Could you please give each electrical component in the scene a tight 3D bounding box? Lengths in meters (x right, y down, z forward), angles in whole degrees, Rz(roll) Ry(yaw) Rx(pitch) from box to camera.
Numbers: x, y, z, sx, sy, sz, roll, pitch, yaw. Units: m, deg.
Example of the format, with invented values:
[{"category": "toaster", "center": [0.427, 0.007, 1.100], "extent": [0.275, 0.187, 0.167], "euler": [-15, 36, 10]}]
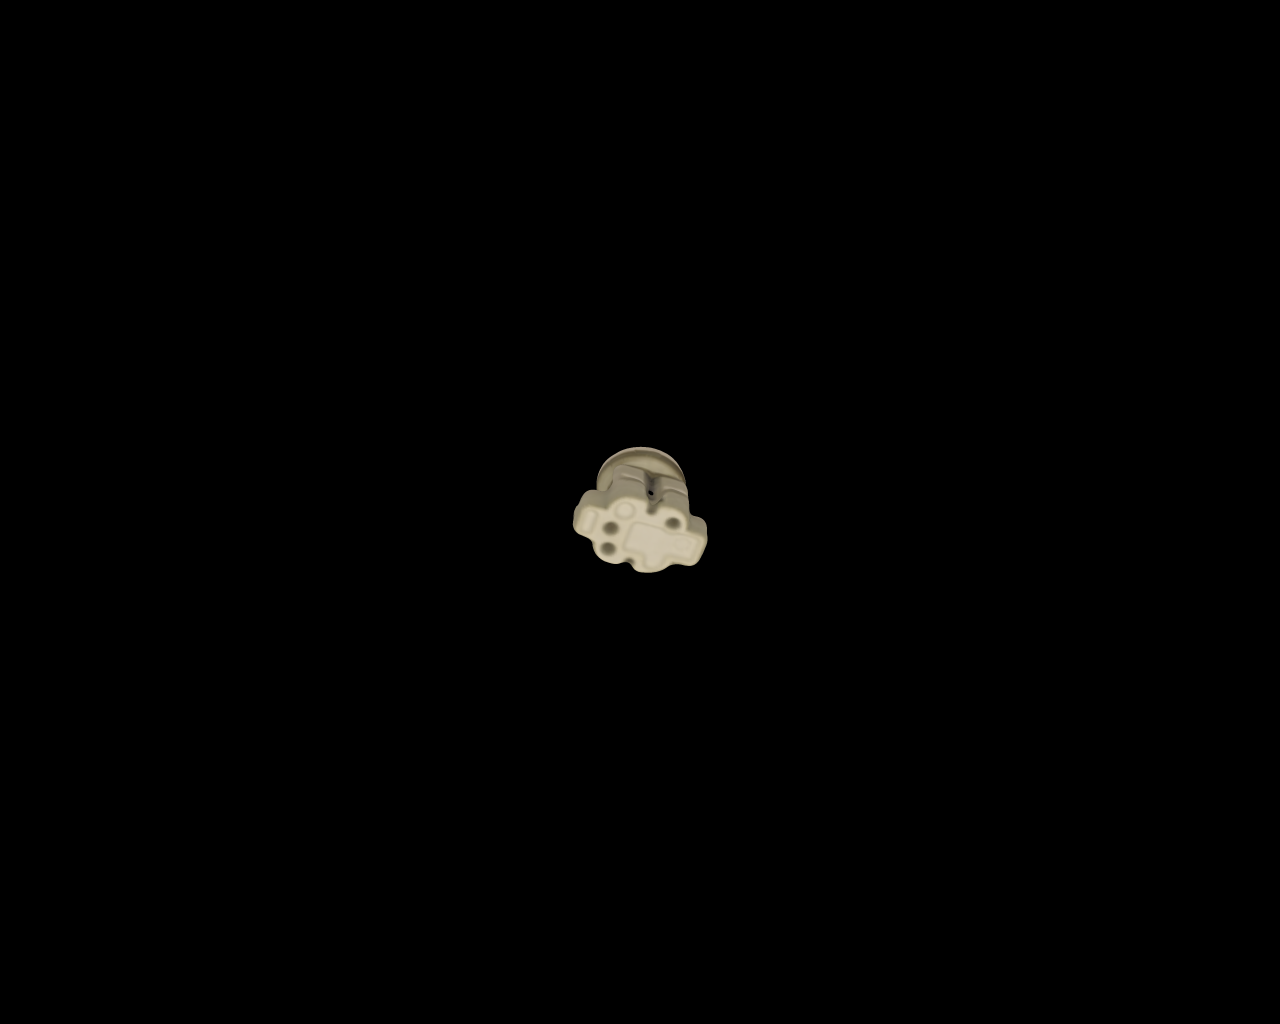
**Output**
[{"category": "electrical component", "center": [0.001, -0.003, 0.650], "extent": [0.078, 0.057, 0.057], "euler": [15, 36, -11]}]
